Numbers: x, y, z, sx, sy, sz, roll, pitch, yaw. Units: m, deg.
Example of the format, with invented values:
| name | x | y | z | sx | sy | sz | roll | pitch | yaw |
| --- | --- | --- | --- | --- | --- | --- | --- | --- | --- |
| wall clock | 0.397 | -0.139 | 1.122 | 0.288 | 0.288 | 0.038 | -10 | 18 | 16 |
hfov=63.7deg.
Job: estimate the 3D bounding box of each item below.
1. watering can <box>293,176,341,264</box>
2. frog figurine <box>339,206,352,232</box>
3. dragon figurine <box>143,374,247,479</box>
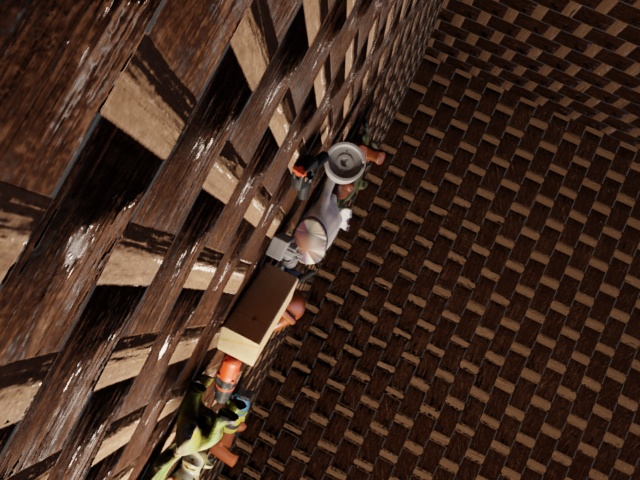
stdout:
| name | x | y | z | sx | sy | sz | roll | pitch | yaw |
| --- | --- | --- | --- | --- | --- | --- | --- | --- | --- |
| watering can | 0.005 | -0.075 | 1.483 | 0.229 | 0.104 | 0.340 | -56 | 158 | -56 |
| frog figurine | 0.030 | -0.074 | 1.920 | 0.161 | 0.124 | 0.134 | -17 | 157 | -31 |
| dragon figurine | -0.267 | 0.400 | 0.985 | 0.243 | 0.122 | 0.409 | -56 | 175 | 0 |
